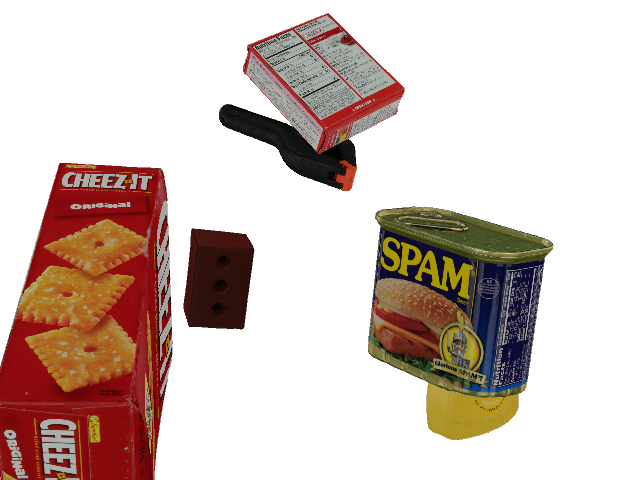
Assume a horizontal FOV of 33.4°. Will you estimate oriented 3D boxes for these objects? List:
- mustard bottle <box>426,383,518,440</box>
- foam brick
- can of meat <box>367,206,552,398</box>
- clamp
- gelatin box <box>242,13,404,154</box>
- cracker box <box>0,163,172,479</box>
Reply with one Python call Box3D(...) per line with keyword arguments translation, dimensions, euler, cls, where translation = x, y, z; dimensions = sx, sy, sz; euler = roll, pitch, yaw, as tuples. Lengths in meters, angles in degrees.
Box3D(translation=(0.138, 0.081, 0.986), dimensions=(0.096, 0.191, 0.058), euler=(-14, 17, -33), cls="mustard bottle")
Box3D(translation=(-0.093, 0.034, 0.965), dimensions=(0.053, 0.078, 0.051), euler=(4, 15, -13), cls="foam brick")
Box3D(translation=(0.074, 0.033, 0.597), dimensions=(0.057, 0.084, 0.102), euler=(-7, 18, -40), cls="can of meat")
Box3D(translation=(-0.028, -0.106, 1.119), dimensions=(0.120, 0.039, 0.172), euler=(-14, 39, -23), cls="clamp")
Box3D(translation=(0.001, -0.110, 0.737), dimensions=(0.073, 0.089, 0.030), euler=(-30, -24, -30), cls="gelatin box")
Box3D(translation=(-0.122, 0.079, 0.593), dimensions=(0.072, 0.164, 0.213), euler=(2, 33, -4), cls="cracker box")
